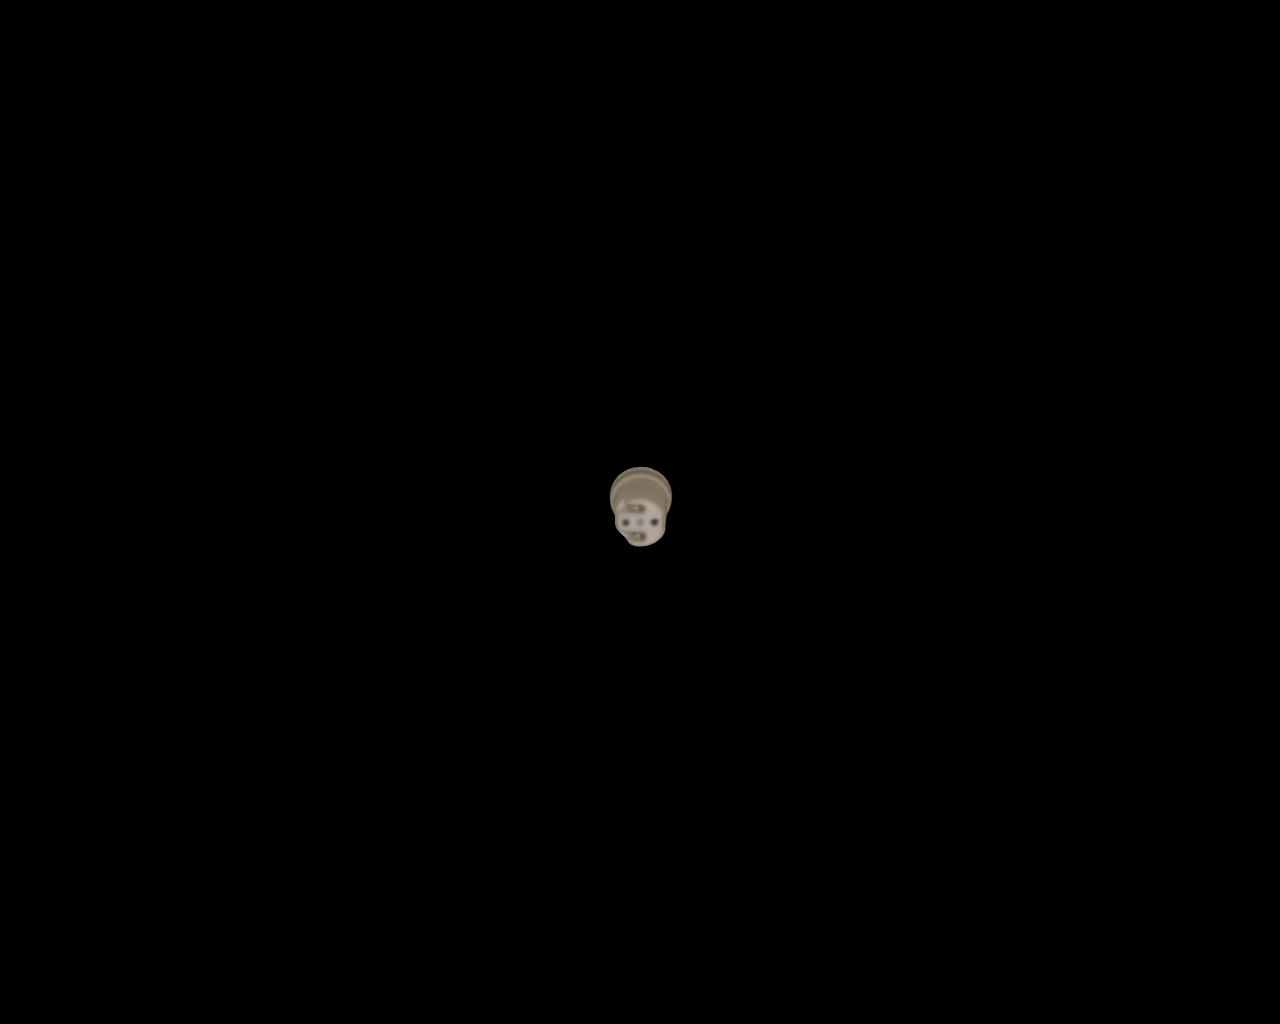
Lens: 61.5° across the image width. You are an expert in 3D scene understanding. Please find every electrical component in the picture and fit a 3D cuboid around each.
[{"bbox_3d":[0.001,-0.003,0.650,0.040,0.040,0.046,0,24,0],"label":"electrical component"}]
